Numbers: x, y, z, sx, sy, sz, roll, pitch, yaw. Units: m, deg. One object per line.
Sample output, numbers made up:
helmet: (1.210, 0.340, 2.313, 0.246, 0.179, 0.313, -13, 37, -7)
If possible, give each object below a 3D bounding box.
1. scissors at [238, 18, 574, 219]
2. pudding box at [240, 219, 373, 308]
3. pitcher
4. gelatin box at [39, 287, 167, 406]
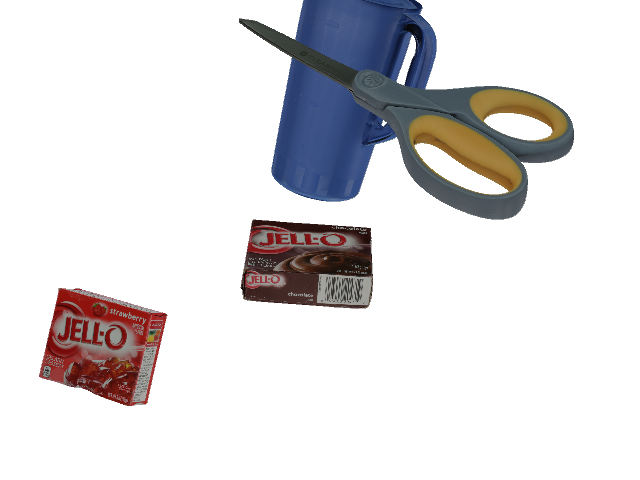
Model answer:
scissors: (0.047, -0.079, 0.548, 0.096, 0.016, 0.202, -22, 48, -23)
pudding box: (-0.010, 0.020, 0.949, 0.113, 0.039, 0.090, 6, 30, -2)
pitcher: (0.029, -0.168, 1.210, 0.145, 0.243, 0.149, 10, 22, -11)
gelatin box: (-0.170, 0.081, 0.829, 0.089, 0.073, 0.030, 14, 1, 22)
